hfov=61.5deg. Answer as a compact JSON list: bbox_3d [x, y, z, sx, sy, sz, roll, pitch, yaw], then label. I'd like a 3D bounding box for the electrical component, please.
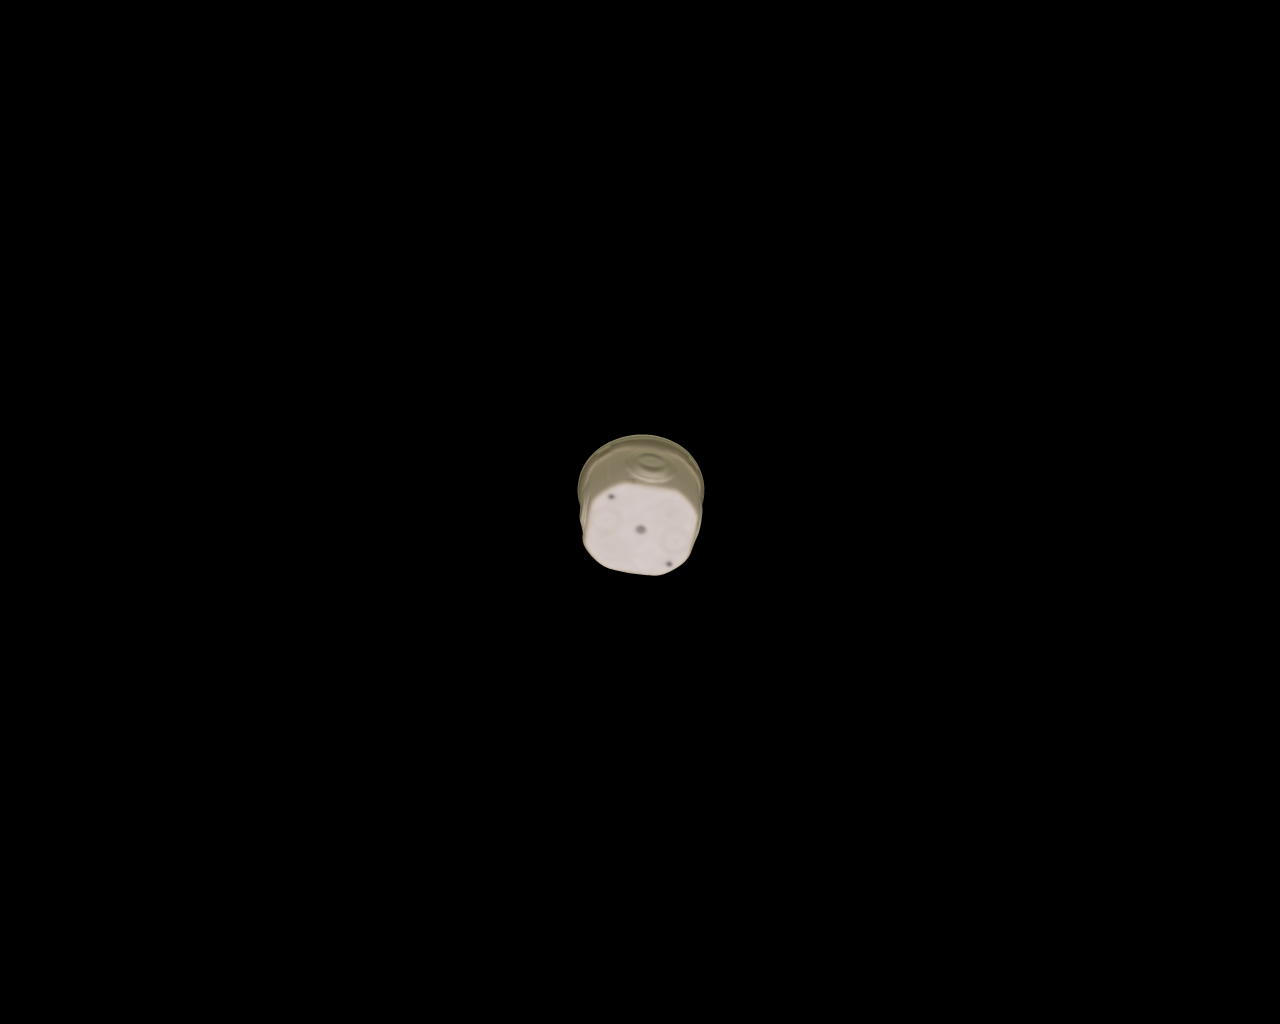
[{"bbox_3d":[0.001,-0.003,0.650,0.080,0.080,0.051,0,34,0],"label":"electrical component"}]
